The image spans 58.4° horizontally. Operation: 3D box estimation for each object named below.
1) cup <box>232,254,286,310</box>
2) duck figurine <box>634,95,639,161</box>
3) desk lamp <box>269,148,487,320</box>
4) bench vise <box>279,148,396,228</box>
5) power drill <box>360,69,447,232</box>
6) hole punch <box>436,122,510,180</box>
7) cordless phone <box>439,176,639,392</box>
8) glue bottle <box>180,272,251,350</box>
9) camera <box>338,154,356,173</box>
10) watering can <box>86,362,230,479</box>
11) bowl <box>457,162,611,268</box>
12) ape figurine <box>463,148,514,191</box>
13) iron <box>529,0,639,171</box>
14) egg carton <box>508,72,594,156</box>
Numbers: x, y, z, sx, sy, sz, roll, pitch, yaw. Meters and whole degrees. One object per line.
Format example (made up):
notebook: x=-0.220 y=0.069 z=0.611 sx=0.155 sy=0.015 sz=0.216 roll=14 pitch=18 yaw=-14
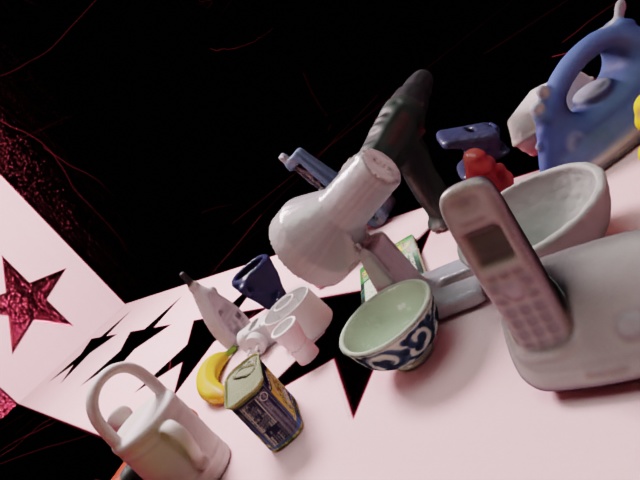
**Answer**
cup: x=-0.112 y=0.094 z=1.110 sx=0.091 sy=0.095 sz=0.118 roll=-33 pitch=16 yaw=20
duck figurine: x=0.369 y=-0.125 z=0.613 sx=0.077 sy=0.086 sz=0.105 roll=-29 pitch=17 yaw=32
desk lamp: x=0.069 y=0.004 z=0.702 sx=0.202 sy=0.214 sz=0.118 roll=-29 pitch=18 yaw=34
bench vise: x=0.033 y=-0.113 z=1.129 sx=0.207 sy=0.220 sz=0.121 roll=-33 pitch=16 yaw=22
power drill: x=0.159 y=-0.129 z=0.892 sx=0.230 sy=0.208 sz=0.075 roll=-48 pitch=17 yaw=-31
hole punch: x=0.265 y=-0.172 z=1.000 sx=0.101 sy=0.091 sz=0.108 roll=-35 pitch=15 yaw=17
cordless phone: x=0.183 y=0.020 z=0.432 sx=0.147 sy=0.185 sz=0.094 roll=-27 pitch=19 yaw=39
glue bottle: x=-0.205 y=0.125 z=1.087 sx=0.037 sy=0.173 sz=0.078 roll=-30 pitch=17 yaw=32
camera: x=0.074 y=-0.120 z=1.290 sx=0.143 sy=0.101 sz=0.137 roll=-28 pitch=18 yaw=36
watering can: x=-0.219 y=0.241 z=0.729 sx=0.172 sy=0.194 sz=0.101 roll=-31 pitch=17 yaw=29
bowl: x=0.233 y=-0.003 z=0.600 sx=0.167 sy=0.075 sz=0.167 roll=-36 pitch=15 yaw=12
ape figurine: x=0.237 y=-0.090 z=0.819 sx=0.078 sy=0.092 sz=0.076 roll=-45 pitch=16 yaw=-21
iron: x=0.346 y=-0.184 z=0.735 sx=0.258 sy=0.141 sz=0.118 roll=-42 pitch=15 yaw=-10
egg carton: x=0.360 y=-0.198 z=0.886 sx=0.107 sy=0.069 sz=0.150 roll=-18 pitch=25 yaw=54
